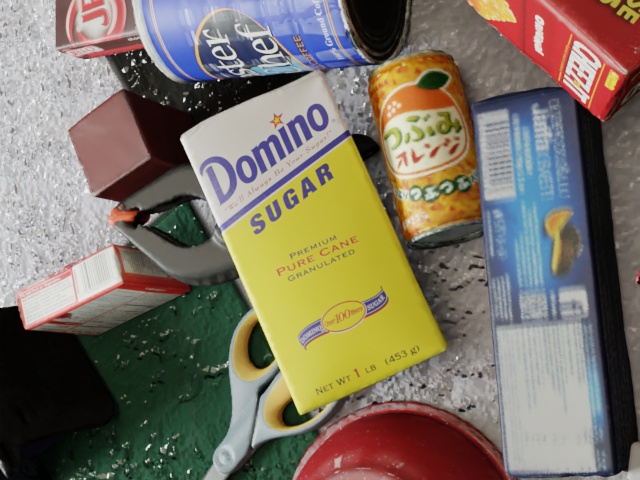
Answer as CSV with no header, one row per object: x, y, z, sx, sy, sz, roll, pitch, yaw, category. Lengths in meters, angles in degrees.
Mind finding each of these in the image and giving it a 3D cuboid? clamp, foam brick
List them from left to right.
-0.116,-0.057,0.700,0.051,0.078,0.053,-30,71,20,foam brick
-0.043,-0.018,0.662,0.171,0.039,0.120,13,82,9,clamp

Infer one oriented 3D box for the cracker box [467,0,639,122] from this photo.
0.129,-0.192,0.545,0.164,0.072,0.214,-42,75,-6,cracker box

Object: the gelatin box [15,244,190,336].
-0.143,0.034,0.707,0.089,0.073,0.030,-25,72,25,gelatin box

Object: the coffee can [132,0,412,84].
-0.028,-0.151,0.649,0.140,0.102,0.103,0,84,28,coffee can

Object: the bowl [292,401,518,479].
0.037,0.173,0.605,0.162,0.055,0.162,-4,82,28,bowl

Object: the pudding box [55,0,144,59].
-0.142,-0.189,0.751,0.090,0.039,0.113,-5,82,28,pudding box

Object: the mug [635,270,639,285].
0.222,0.004,0.513,0.117,0.093,0.081,-41,69,-18,mug

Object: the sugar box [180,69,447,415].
-0.004,0.001,0.614,0.093,0.048,0.176,-25,85,1,sugar box

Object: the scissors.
-0.062,0.119,0.686,0.202,0.016,0.096,-40,67,19,scissors
